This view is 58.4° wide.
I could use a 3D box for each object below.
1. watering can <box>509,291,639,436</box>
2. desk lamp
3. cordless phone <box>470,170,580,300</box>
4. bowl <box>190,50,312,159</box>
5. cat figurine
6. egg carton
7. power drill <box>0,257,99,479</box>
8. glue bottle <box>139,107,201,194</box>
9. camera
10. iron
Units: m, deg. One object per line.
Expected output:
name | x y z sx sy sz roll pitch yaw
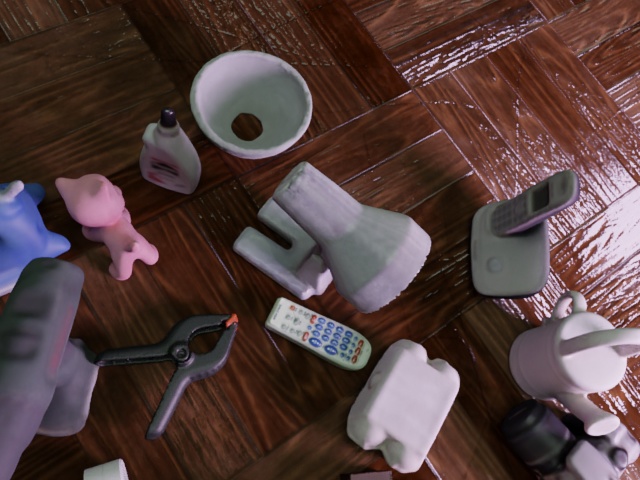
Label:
watering can | 0.333 0.149 0.718 0.101 0.194 0.173 -16 74 -18
desk lamp | 0.006 0.002 0.687 0.203 0.213 0.118 34 66 2
cordless phone | 0.280 -0.005 0.769 0.094 0.185 0.147 7 68 -10
bowl | -0.098 -0.179 0.808 0.167 0.074 0.167 4 69 -11
cat figurine | -0.255 -0.026 0.690 0.067 0.117 0.128 -38 81 -22
egg carton | 0.104 0.203 0.712 0.107 0.069 0.150 33 66 1
power drill | -0.281 0.142 0.570 0.076 0.208 0.229 8 68 -9
glue bottle | -0.187 -0.114 0.709 0.078 0.173 0.037 16 67 -6
camera | 0.311 0.259 0.721 0.143 0.100 0.137 -39 82 -23
iron | -0.424 0.009 0.625 0.259 0.141 0.118 -26 77 -21
